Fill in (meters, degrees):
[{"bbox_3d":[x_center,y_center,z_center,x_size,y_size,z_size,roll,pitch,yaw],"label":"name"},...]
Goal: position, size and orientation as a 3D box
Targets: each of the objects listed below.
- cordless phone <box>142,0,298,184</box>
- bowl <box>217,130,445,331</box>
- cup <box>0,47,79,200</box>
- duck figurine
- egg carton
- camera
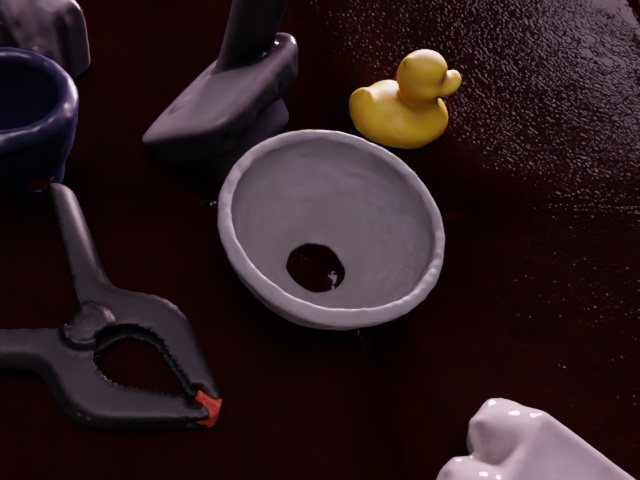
[{"bbox_3d":[-0.069,-0.147,0.443,0.094,0.185,0.148,25,55,3],"label":"cordless phone"},{"bbox_3d":[0.004,0.002,0.433,0.167,0.074,0.167,7,56,-10],"label":"bowl"},{"bbox_3d":[-0.217,-0.062,0.404,0.092,0.095,0.117,5,57,-11],"label":"cup"},{"bbox_3d":[0.083,-0.139,0.538,0.105,0.086,0.077,-3,58,-16],"label":"duck figurine"},{"bbox_3d":[0.146,0.178,0.358,0.150,0.069,0.107,36,56,10],"label":"egg carton"},{"bbox_3d":[-0.283,-0.175,0.457,0.143,0.101,0.137,28,55,4],"label":"camera"}]
